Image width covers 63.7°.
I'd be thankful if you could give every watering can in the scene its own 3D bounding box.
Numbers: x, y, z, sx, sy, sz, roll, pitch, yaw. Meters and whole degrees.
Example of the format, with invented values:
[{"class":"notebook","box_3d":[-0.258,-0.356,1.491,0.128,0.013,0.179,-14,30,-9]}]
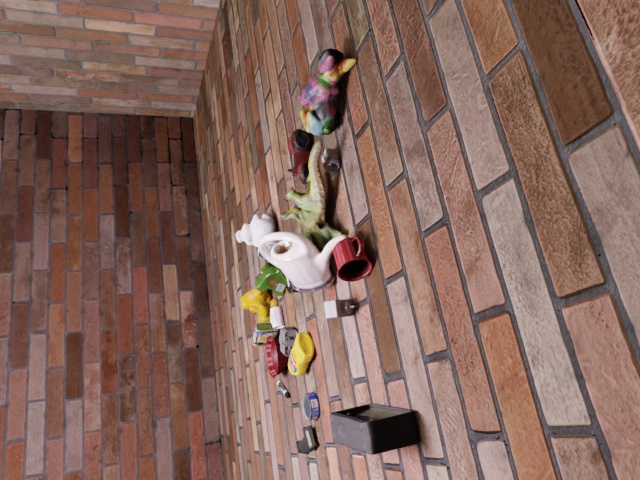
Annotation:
[{"class":"watering can","box_3d":[-0.028,0.059,1.497,0.347,0.106,0.220,0,136,38]}]

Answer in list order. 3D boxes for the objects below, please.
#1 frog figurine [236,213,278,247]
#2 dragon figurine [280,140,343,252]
[{"class":"frog figurine","box_3d":[-0.253,-0.039,2.062,0.123,0.160,0.137,-166,75,-65]},{"class":"dragon figurine","box_3d":[0.005,-0.077,1.521,0.246,0.123,0.401,52,148,22]}]
